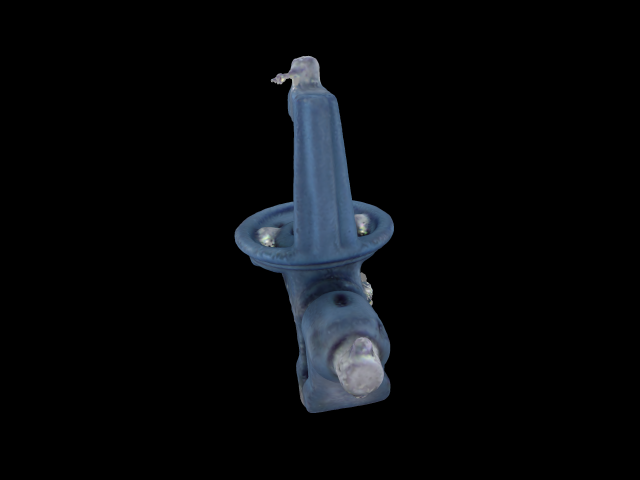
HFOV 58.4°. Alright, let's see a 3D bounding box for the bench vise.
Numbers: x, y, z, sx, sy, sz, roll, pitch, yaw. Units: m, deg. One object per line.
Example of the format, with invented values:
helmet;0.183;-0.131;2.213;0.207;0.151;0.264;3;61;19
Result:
bench vise;0.014;-0.002;0.405;0.122;0.220;0.206;-20;43;-23
